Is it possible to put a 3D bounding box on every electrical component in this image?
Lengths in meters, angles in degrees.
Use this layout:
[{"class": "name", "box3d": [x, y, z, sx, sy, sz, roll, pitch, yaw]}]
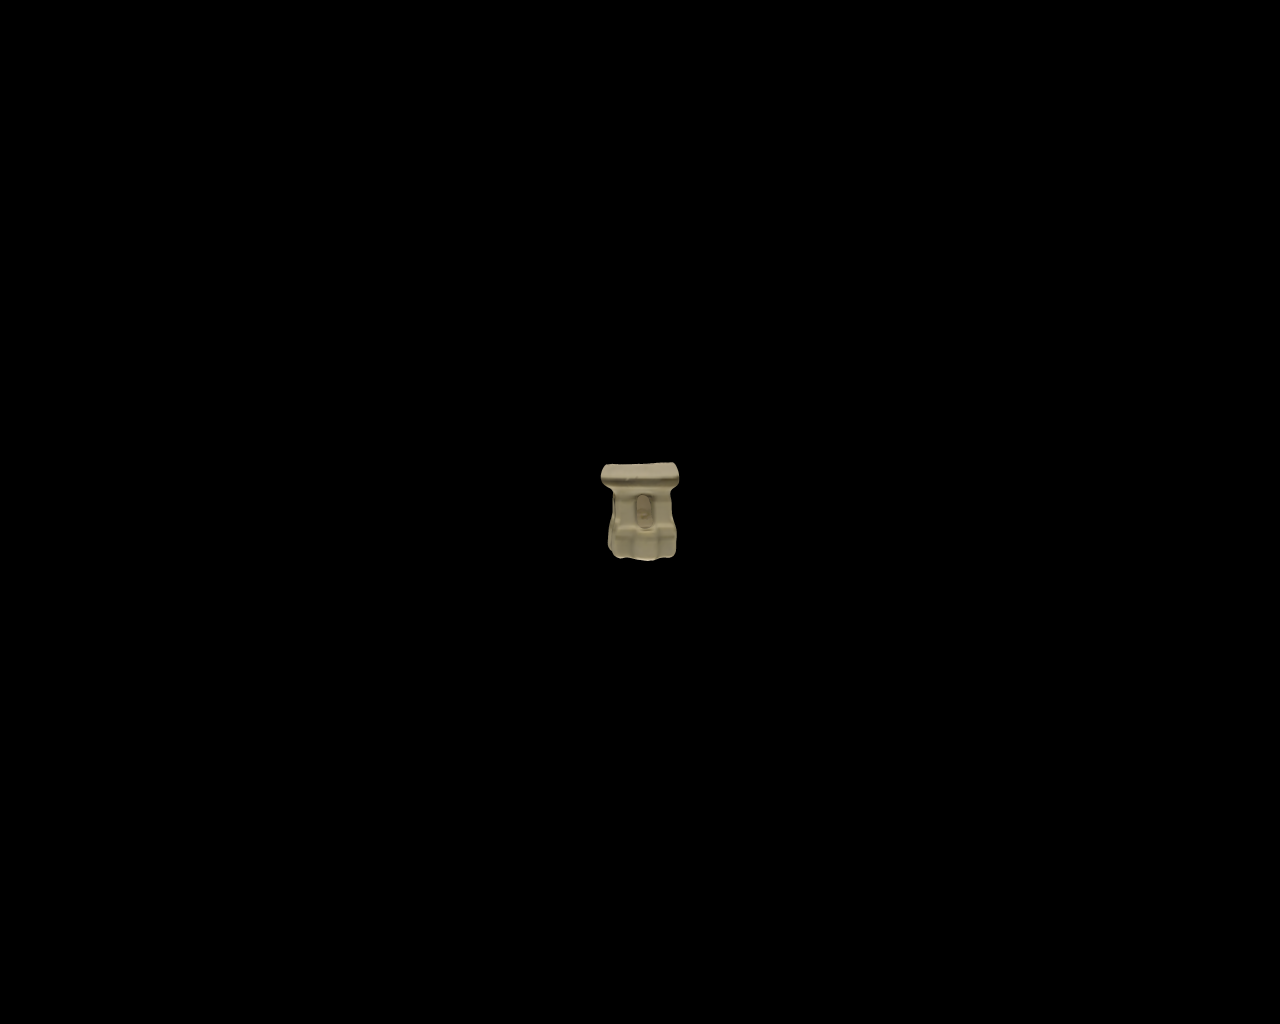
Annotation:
[{"class": "electrical component", "box3d": [0.001, -0.003, 0.650, 0.048, 0.055, 0.066, -1, 5, -7]}]
